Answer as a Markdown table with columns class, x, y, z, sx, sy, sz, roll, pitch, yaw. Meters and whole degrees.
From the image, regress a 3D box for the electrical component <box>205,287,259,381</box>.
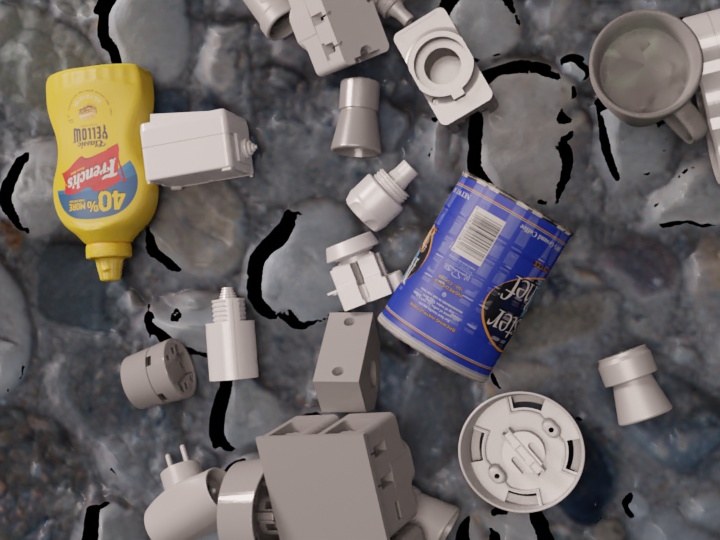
| class | x | y | z | sx | sy | sz | roll | pitch | yaw |
| --- | --- | --- | --- | --- | --- | --- | --- | --- | --- |
| electrical component | -0.114 | 0.056 | 0.948 | 0.043 | 0.043 | 0.081 | -6 | 87 | 13 |

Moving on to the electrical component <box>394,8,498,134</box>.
| class | x | y | z | sx | sy | sz | roll | pitch | yaw |
| --- | --- | --- | --- | --- | --- | --- | --- | --- | --- |
| electrical component | 0.072 | -0.167 | 0.905 | 0.050 | 0.056 | 0.089 | -30 | 82 | 11 |

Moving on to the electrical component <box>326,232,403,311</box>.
| class | x | y | z | sx | sy | sz | roll | pitch | yaw |
| --- | --- | --- | --- | --- | --- | --- | --- | --- | --- |
| electrical component | 0.000 | 0.000 | 0.923 | 0.066 | 0.048 | 0.055 | -21 | 91 | 12 |

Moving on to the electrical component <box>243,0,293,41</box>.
| class | x | y | z | sx | sy | sz | roll | pitch | yaw |
| --- | --- | --- | --- | --- | --- | --- | --- | --- | --- |
| electrical component | -0.078 | -0.233 | 0.952 | 0.040 | 0.040 | 0.046 | -39 | 74 | 9 |

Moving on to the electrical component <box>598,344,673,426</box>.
| class | x | y | z | sx | sy | sz | roll | pitch | yaw |
| --- | --- | --- | --- | --- | --- | --- | --- | --- | --- |
| electrical component | 0.221 | 0.092 | 0.867 | 0.045 | 0.045 | 0.055 | -21 | 83 | 12 |

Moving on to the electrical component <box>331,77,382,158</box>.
| class | x | y | z | sx | sy | sz | roll | pitch | yaw |
| --- | --- | --- | --- | --- | --- | --- | --- | --- | --- |
| electrical component | -0.001 | -0.133 | 0.930 | 0.044 | 0.044 | 0.065 | 2 | 84 | 13 |

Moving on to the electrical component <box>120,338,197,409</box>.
| class | x | y | z | sx | sy | sz | roll | pitch | yaw |
| --- | --- | --- | --- | --- | --- | --- | --- | --- | --- |
| electrical component | -0.180 | 0.094 | 0.958 | 0.047 | 0.055 | 0.055 | -19 | 84 | 16 |

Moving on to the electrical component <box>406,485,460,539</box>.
| class | x | y | z | sx | sy | sz | roll | pitch | yaw |
| --- | --- | --- | --- | --- | --- | --- | --- | --- | --- |
| electrical component | 0.046 | 0.202 | 0.907 | 0.065 | 0.044 | 0.044 | 30 | 95 | 17 |

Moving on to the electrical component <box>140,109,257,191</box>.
| class | x | y | z | sx | sy | sz | roll | pitch | yaw |
| --- | --- | --- | --- | --- | --- | --- | --- | --- | --- |
| electrical component | -0.138 | -0.110 | 0.950 | 0.096 | 0.062 | 0.061 | -8 | 86 | 13 |

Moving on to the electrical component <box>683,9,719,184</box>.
| class | x | y | z | sx | sy | sz | roll | pitch | yaw |
| --- | --- | --- | --- | --- | --- | --- | --- | --- | --- |
| electrical component | 0.307 | -0.142 | 0.850 | 0.074 | 0.052 | 0.138 | -13 | 85 | 12 |

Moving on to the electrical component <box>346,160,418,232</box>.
| class | x | y | z | sx | sy | sz | roll | pitch | yaw |
| --- | --- | --- | --- | --- | --- | --- | --- | --- | --- |
| electrical component | 0.022 | -0.067 | 0.920 | 0.062 | 0.043 | 0.043 | -44 | 79 | 7 |

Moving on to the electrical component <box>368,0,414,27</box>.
| class | x | y | z | sx | sy | sz | roll | pitch | yaw |
| --- | --- | --- | --- | --- | --- | --- | --- | --- | --- |
| electrical component | 0.021 | -0.235 | 0.931 | 0.061 | 0.035 | 0.035 | 45 | 98 | 9 |

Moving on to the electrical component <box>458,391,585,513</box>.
| class | x | y | z | sx | sy | sz | roll | pitch | yaw |
| --- | --- | --- | --- | --- | --- | --- | --- | --- | --- |
| electrical component | 0.133 | 0.146 | 0.875 | 0.099 | 0.064 | 0.099 | 0 | 88 | 14 |

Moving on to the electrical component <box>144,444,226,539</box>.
| class | x | y | z | sx | sy | sz | roll | pitch | yaw |
| --- | --- | --- | --- | --- | --- | --- | --- | --- | --- |
| electrical component | -0.153 | 0.194 | 0.950 | 0.077 | 0.043 | 0.079 | -34 | 62 | 23 |

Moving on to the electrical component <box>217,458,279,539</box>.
| class | x | y | z | sx | sy | sz | roll | pitch | yaw |
| --- | --- | --- | --- | --- | --- | --- | --- | --- | --- |
| electrical component | -0.077 | 0.206 | 0.909 | 0.064 | 0.099 | 0.099 | -5 | 87 | 20 |

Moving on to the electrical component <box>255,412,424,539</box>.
| class | x | y | z | sx | sy | sz | roll | pitch | yaw |
| --- | --- | --- | --- | --- | --- | --- | --- | --- | --- |
| electrical component | -0.006 | 0.213 | 0.879 | 0.105 | 0.060 | 0.186 | -7 | 99 | 33 |

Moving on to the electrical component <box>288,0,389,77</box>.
| class | x | y | z | sx | sy | sz | roll | pitch | yaw |
| --- | --- | --- | --- | --- | --- | --- | --- | --- | --- |
| electrical component | -0.023 | -0.217 | 0.918 | 0.050 | 0.056 | 0.089 | -27 | 100 | -31 |
